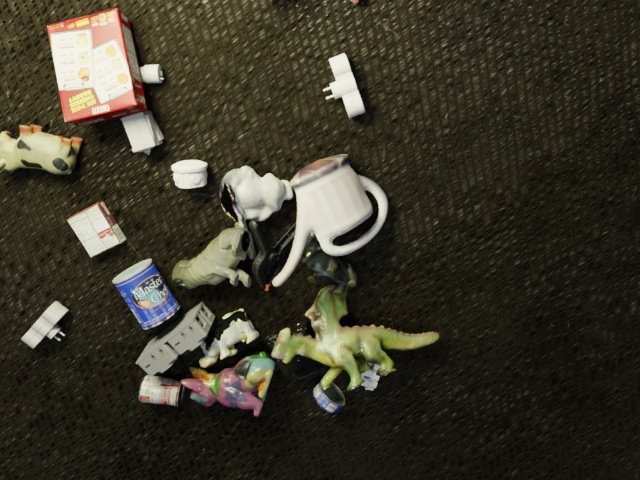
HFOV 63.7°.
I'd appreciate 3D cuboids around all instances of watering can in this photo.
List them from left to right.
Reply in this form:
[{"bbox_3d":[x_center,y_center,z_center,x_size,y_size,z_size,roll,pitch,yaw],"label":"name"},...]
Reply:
[{"bbox_3d":[0.004,-0.059,1.163,0.351,0.103,0.223,-30,96,-24],"label":"watering can"}]

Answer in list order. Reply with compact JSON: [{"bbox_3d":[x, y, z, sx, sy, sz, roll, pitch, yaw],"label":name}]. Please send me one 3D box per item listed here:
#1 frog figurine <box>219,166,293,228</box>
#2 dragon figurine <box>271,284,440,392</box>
[{"bbox_3d":[-0.150,-0.113,1.211,0.161,0.122,0.137,-29,97,-29],"label":"frog figurine"},{"bbox_3d":[0.077,0.221,1.267,0.413,0.121,0.243,-22,86,-17],"label":"dragon figurine"}]
